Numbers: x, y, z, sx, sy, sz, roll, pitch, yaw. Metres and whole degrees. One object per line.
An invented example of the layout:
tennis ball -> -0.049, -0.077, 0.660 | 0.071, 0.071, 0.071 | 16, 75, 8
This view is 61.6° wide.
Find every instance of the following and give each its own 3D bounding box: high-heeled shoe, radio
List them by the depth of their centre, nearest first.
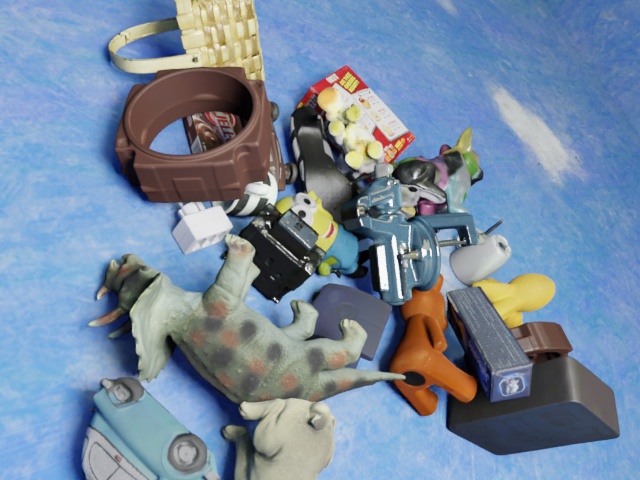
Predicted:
radio -> 0.323, 0.262, 0.825 | 0.131, 0.229, 0.073 | 33, 49, -21
high-heeled shoe -> -0.010, -0.121, 0.971 | 0.086, 0.145, 0.248 | -8, 94, -17

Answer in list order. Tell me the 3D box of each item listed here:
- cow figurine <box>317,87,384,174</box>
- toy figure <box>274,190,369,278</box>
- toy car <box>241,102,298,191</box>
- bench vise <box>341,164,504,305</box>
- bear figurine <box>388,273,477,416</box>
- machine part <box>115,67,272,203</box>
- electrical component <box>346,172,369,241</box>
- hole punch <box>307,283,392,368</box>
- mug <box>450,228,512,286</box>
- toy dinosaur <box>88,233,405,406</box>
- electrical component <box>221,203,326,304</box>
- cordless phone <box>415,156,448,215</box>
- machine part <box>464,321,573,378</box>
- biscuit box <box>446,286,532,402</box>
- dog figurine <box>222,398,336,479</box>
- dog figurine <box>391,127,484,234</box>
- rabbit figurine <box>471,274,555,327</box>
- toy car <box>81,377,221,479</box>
cow figurine -> 0.057, -0.196, 0.974 | 0.167, 0.068, 0.098 | 62, 8, 14
toy figure -> -0.003, 0.000, 0.860 | 0.180, 0.089, 0.082 | 38, 26, -24
toy car -> -0.097, -0.175, 0.929 | 0.089, 0.053, 0.202 | 5, 57, -40
bench vise -> 0.157, -0.015, 0.856 | 0.241, 0.129, 0.223 | -5, 76, -20
bear figurine -> 0.175, 0.159, 0.866 | 0.132, 0.120, 0.196 | 41, 39, -13
machine part -> -0.173, -0.154, 0.760 | 0.201, 0.087, 0.201 | -2, 54, 2
electrical component -> 0.067, -0.064, 0.962 | 0.048, 0.075, 0.119 | -20, 79, -45
hole punch -> 0.036, 0.126, 0.798 | 0.116, 0.092, 0.142 | 36, 48, -7
mug -> 0.325, 0.024, 1.080 | 0.081, 0.107, 0.109 | 9, 58, -35
toy dinosaur -> -0.079, 0.133, 0.647 | 0.405, 0.131, 0.192 | 37, 74, -10
electrical component -> -0.062, 0.016, 0.762 | 0.115, 0.134, 0.058 | 39, 43, -6
cordless phone -> 0.259, -0.099, 1.135 | 0.184, 0.089, 0.146 | -6, 64, -45
machine part -> 0.339, 0.193, 0.932 | 0.179, 0.179, 0.056 | 8, 56, -34
biscuit box -> 0.255, 0.153, 0.829 | 0.063, 0.059, 0.203 | -10, 29, -1
dog figurine -> -0.047, 0.281, 0.569 | 0.121, 0.172, 0.191 | 17, 44, -15
dog figurine -> 0.216, -0.129, 0.988 | 0.191, 0.108, 0.219 | 31, 55, -15
rabbit figurine -> 0.338, 0.108, 0.986 | 0.162, 0.173, 0.122 | 7, 61, -40
toy car -> -0.185, 0.221, 0.549 | 0.162, 0.109, 0.103 | 40, 61, 4
